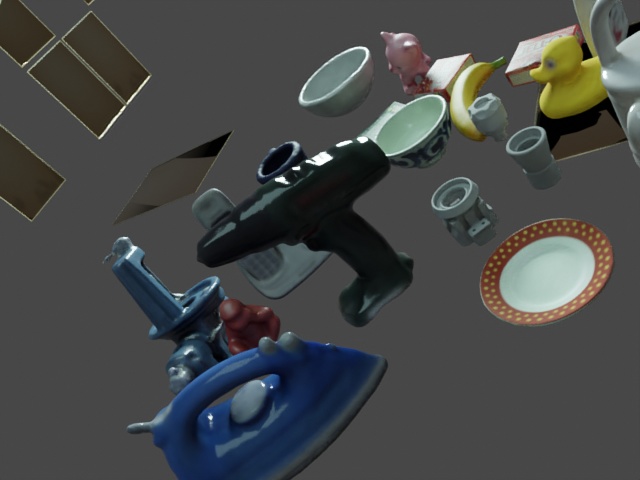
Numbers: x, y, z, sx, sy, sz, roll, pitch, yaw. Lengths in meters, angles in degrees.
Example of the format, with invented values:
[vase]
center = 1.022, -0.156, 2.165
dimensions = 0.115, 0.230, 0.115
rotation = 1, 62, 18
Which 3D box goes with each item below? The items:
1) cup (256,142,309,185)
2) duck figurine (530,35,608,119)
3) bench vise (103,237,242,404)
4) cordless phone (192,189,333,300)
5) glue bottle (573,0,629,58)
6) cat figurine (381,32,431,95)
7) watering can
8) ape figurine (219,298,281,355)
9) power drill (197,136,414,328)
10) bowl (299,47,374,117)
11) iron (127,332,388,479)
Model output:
[cup]
center = -0.049, -0.107, 0.969
dimensions = 0.091, 0.095, 0.117
rotation = -41, 31, 3
[duck figurine]
center = 0.307, -0.209, 0.696
dimensions = 0.104, 0.086, 0.077
rotation = -27, 34, 25
[bench vise]
center = -0.183, 0.095, 0.747
dimensions = 0.121, 0.220, 0.206
rotation = -44, 31, -2
[cordless phone]
center = -0.074, -0.020, 0.800
dimensions = 0.147, 0.185, 0.094
rotation = -43, 31, -1
[glue bottle]
center = 0.333, -0.310, 0.707
dimensions = 0.037, 0.174, 0.078
rotation = -7, 46, 45
[cat figurine]
center = 0.146, -0.322, 0.992
dimensions = 0.067, 0.118, 0.127
rotation = -31, 32, 18
[watering can]
center = 0.314, -0.163, 0.524
dimensions = 0.100, 0.195, 0.173
rotation = -18, 39, 35
[ape figurine]
center = -0.098, 0.113, 0.753
dimensions = 0.078, 0.092, 0.076
rotation = -42, 31, 1
[power drill]
center = 0.006, 0.002, 0.657
dimensions = 0.229, 0.209, 0.075
rotation = -43, 31, 0
[bowl]
center = 0.044, -0.293, 1.115
dimensions = 0.167, 0.075, 0.167
rotation = -29, 33, 22
[iron]
center = -0.067, 0.167, 0.602
dimensions = 0.258, 0.142, 0.118
rotation = -38, 31, 7
